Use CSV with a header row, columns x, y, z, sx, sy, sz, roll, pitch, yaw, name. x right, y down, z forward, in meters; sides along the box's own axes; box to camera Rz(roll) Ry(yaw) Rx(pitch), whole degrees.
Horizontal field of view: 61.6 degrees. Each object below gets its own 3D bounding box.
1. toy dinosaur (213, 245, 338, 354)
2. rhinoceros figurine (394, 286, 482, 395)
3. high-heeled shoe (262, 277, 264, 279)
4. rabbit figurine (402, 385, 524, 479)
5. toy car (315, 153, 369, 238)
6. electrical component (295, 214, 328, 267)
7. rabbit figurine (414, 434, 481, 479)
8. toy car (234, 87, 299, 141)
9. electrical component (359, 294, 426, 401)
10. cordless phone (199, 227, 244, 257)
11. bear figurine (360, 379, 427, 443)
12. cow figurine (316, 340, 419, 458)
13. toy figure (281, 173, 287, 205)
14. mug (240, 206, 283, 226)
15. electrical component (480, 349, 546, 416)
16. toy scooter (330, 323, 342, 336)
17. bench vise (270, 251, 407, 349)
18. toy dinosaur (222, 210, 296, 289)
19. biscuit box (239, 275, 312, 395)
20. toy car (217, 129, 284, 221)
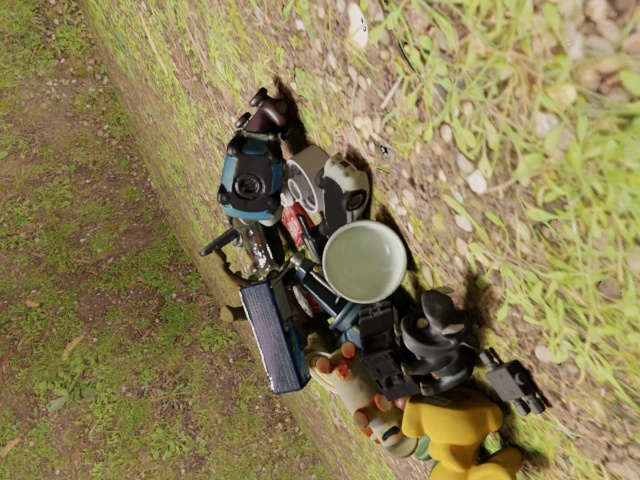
x,y,z,sx,sy,sz,roll,pitch,yaw,name
-0.037,0.175,1.078,0.471,0.198,0.105,45,122,2,toy dinosaur
0.158,0.135,0.702,0.190,0.112,0.073,61,-159,-45,rhinoceros figurine
-0.084,0.140,1.397,0.249,0.086,0.145,54,165,31,high-heeled shoe
0.208,0.307,0.782,0.163,0.122,0.173,6,95,27,rabbit figurine
0.037,-0.046,0.831,0.074,0.056,0.201,42,156,28,toy car
-0.002,-0.003,1.007,0.075,0.048,0.119,13,129,66,electrical component
0.230,0.361,0.889,0.159,0.121,0.170,174,85,-77,rabbit figurine
-0.094,-0.204,0.945,0.089,0.053,0.202,42,166,-11,toy car
0.107,0.163,0.788,0.134,0.058,0.115,57,-155,-30,electrical component
-0.241,-0.004,1.421,0.088,0.184,0.147,58,162,-7,cordless phone
0.155,0.300,0.987,0.196,0.132,0.120,-42,38,42,bear figurine
0.081,0.255,0.848,0.195,0.085,0.127,52,-179,17,cow figurine
-0.123,-0.135,1.065,0.180,0.089,0.082,49,165,25,toy figure
-0.127,-0.073,1.157,0.081,0.109,0.107,25,154,33,mug
0.240,0.177,0.677,0.094,0.021,0.063,57,161,15,electrical component
0.051,0.272,1.237,0.135,0.075,0.183,53,163,23,toy scooter
0.039,0.115,0.930,0.241,0.129,0.223,39,150,6,bench vise
-0.139,-0.012,1.266,0.192,0.131,0.404,-31,83,57,toy dinosaur
-0.077,0.168,0.948,0.059,0.063,0.202,-27,-79,-70,biscuit box
-0.116,-0.121,0.919,0.103,0.109,0.161,-97,14,-59,toy car
